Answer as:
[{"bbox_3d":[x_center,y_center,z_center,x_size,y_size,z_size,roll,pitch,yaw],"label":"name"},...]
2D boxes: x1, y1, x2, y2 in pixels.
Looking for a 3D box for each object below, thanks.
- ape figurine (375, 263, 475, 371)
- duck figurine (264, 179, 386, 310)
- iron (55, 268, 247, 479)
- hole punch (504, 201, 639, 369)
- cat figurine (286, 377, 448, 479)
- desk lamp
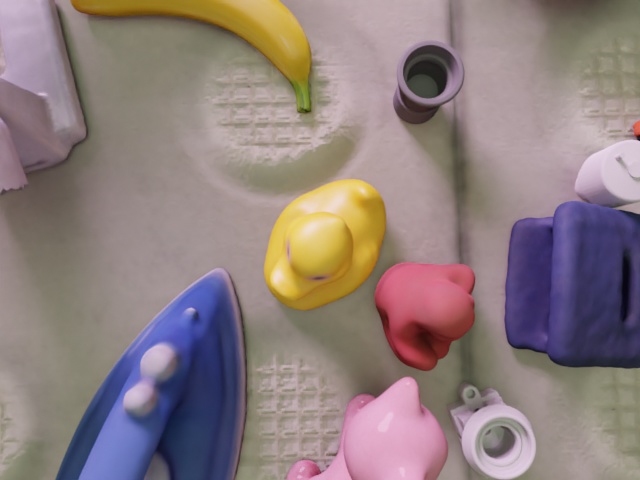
[{"bbox_3d":[0.075,0.046,0.379,0.078,0.092,0.076,-42,87,-3],"label":"ape figurine"},{"bbox_3d":[0.004,0.001,0.385,0.077,0.086,0.104,41,87,3],"label":"duck figurine"},{"bbox_3d":[-0.113,0.138,0.347,0.118,0.141,0.258,18,86,1],"label":"iron"},{"bbox_3d":[0.185,0.029,0.381,0.101,0.091,0.109,4,86,0],"label":"hole punch"},{"bbox_3d":[0.032,0.147,0.359,0.067,0.117,0.128,38,87,2],"label":"cat figurine"},{"bbox_3d":[-0.229,-0.089,0.325,0.118,0.213,0.203,-15,86,-1],"label":"desk lamp"}]
